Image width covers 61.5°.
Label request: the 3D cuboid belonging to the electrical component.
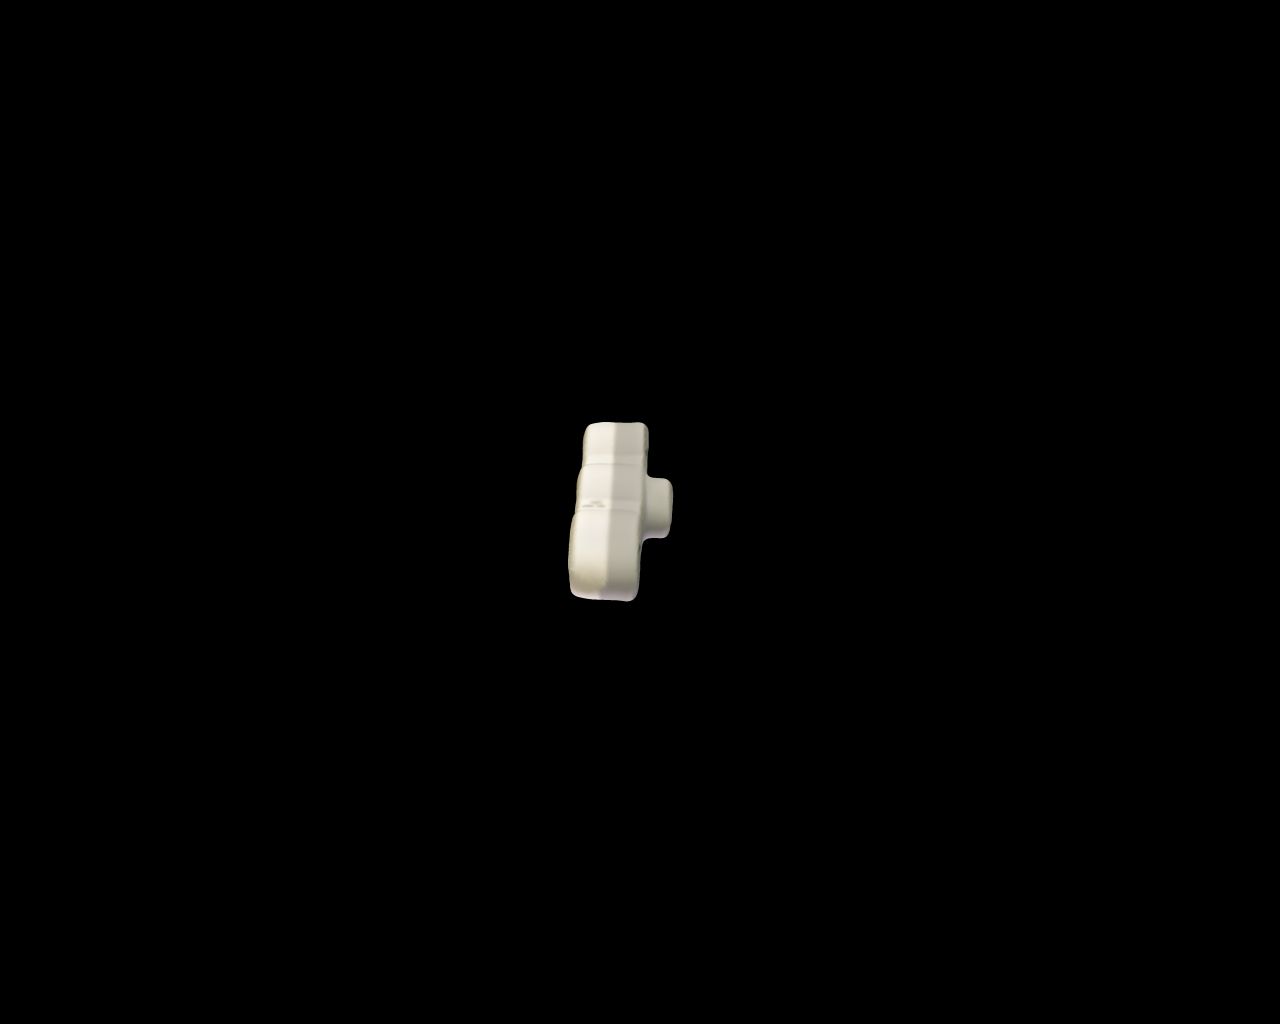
[{"bbox_3d":[0.001,-0.003,0.650,0.074,0.052,0.138,2,40,2],"label":"electrical component"}]
